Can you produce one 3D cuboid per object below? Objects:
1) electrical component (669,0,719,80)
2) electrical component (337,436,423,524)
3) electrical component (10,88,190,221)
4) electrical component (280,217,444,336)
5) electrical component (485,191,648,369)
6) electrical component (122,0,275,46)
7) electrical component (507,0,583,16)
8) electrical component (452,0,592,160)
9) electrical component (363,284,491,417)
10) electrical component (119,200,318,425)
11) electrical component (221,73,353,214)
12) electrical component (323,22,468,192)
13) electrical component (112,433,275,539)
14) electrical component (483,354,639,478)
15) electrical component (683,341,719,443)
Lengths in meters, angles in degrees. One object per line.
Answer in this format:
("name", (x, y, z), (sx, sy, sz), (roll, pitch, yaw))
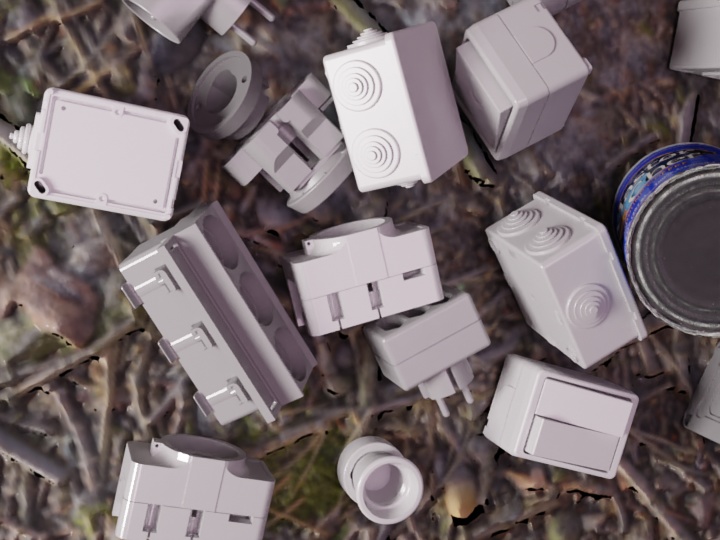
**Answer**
("electrical component", (0.283, -0.152, 0.719), (0.109, 0.109, 0.056), (7, 98, -17))
("electrical component", (0.012, 0.136, 0.704), (0.045, 0.055, 0.045), (-2, 98, -16))
("electrical component", (-0.154, -0.068, 0.626), (0.096, 0.061, 0.061), (10, 94, -17))
("electrical component", (0.000, 0.000, 0.685), (0.089, 0.050, 0.055), (-16, 101, -14))
("electrical component", (0.131, 0.007, 0.699), (0.048, 0.100, 0.099), (-31, 115, -7))
("electrical component", (-0.088, -0.167, 0.642), (0.079, 0.043, 0.077), (37, 86, -18))
("electrical component", (0.085, -0.219, 0.681), (0.074, 0.052, 0.138), (-29, 104, -11))
("electrical component", (0.095, -0.115, 0.680), (0.061, 0.096, 0.061), (-28, 75, -11))
("electrical component", (0.051, 0.060, 0.710), (0.066, 0.047, 0.076), (-28, 104, -11))
("electrical component", (-0.087, 0.029, 0.654), (0.063, 0.078, 0.121), (-26, 105, 18))
("electrical component", (-0.037, -0.073, 0.662), (0.057, 0.058, 0.078), (44, 83, -14))
("electrical component", (0.023, -0.099, 0.657), (0.048, 0.100, 0.099), (-11, 102, 23))
("electrical component", (-0.104, 0.137, 0.673), (0.089, 0.050, 0.055), (11, 94, -17))
("electrical component", (0.144, 0.102, 0.735), (0.096, 0.061, 0.061), (16, 92, -18))
("electrical component", (0.290, 0.098, 0.750), (0.057, 0.113, 0.078), (26, 89, -15))
